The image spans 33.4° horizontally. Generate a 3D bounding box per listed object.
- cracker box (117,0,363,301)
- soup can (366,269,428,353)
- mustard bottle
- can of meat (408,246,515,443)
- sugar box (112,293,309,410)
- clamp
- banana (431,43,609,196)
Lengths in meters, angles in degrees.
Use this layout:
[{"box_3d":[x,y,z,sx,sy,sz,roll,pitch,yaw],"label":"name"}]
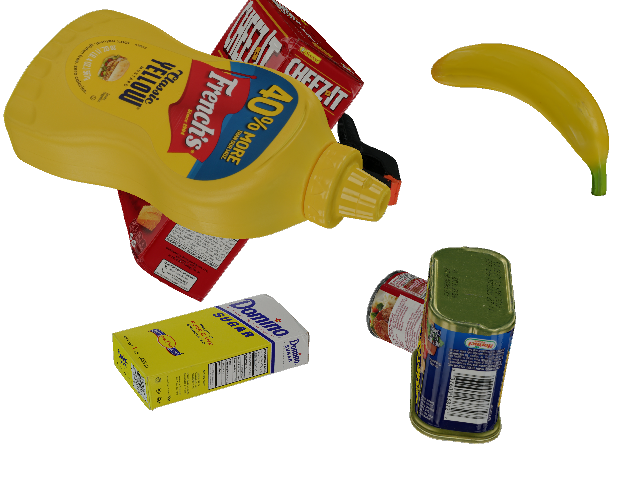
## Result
[{"box_3d":[-0.075,-0.082,0.856,0.072,0.214,0.164,31,14,-27],"label":"cracker box"},{"box_3d":[0.102,0.075,0.969,0.102,0.068,0.068,23,15,38],"label":"soup can"},{"box_3d":[-0.055,-0.051,0.534,0.192,0.096,0.058,22,-35,17],"label":"mustard bottle"},{"box_3d":[0.089,0.062,0.672,0.057,0.084,0.102,7,29,3],"label":"can of meat"},{"box_3d":[-0.109,0.107,1.068,0.176,0.048,0.093,-16,33,-27],"label":"sugar box"},{"box_3d":[0.016,-0.087,1.131,0.120,0.039,0.172,-15,36,-24],"label":"clamp"},{"box_3d":[0.159,-0.114,0.832,0.037,0.070,0.198,3,32,-43],"label":"banana"}]
